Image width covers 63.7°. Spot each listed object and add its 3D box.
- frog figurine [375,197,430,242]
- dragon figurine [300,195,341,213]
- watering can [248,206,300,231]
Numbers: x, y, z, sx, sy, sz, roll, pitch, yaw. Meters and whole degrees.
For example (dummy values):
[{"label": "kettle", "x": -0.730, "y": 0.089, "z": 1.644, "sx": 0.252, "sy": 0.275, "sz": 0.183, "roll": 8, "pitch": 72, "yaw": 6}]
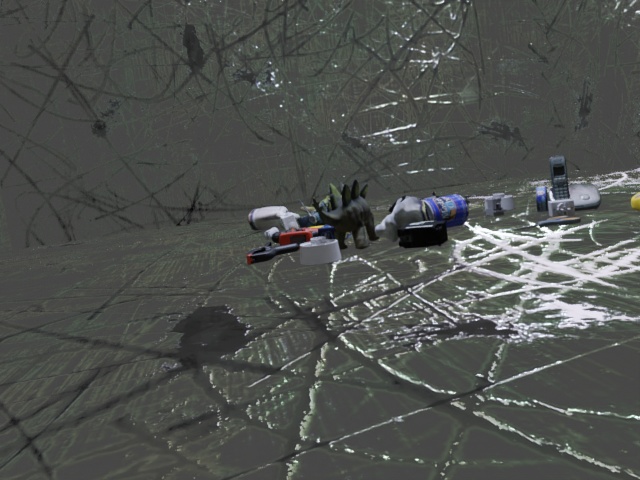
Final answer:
[{"label": "frog figurine", "x": 0.239, "y": -0.053, "z": 1.510, "sx": 0.159, "sy": 0.125, "sz": 0.135, "roll": -15, "pitch": -30, "yaw": 16}, {"label": "dragon figurine", "x": 0.007, "y": -0.116, "z": 2.304, "sx": 0.409, "sy": 0.121, "sz": 0.246, "roll": -3, "pitch": 16, "yaw": 38}, {"label": "watering can", "x": -0.218, "y": -0.099, "z": 2.292, "sx": 0.224, "sy": 0.104, "sz": 0.347, "roll": -4, "pitch": -1, "yaw": 13}]
